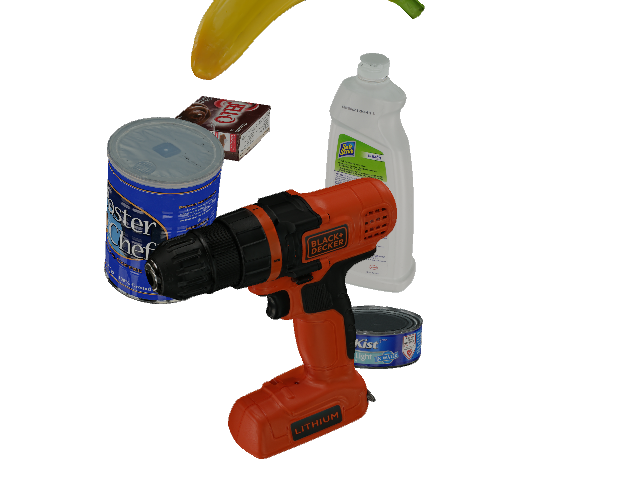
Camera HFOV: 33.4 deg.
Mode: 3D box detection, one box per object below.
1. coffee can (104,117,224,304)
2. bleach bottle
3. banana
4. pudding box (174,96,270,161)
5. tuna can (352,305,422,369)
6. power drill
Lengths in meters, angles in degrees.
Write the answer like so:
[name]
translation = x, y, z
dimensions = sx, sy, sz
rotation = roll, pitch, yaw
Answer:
[coffee can]
translation = -0.146, -0.027, 0.981
dimensions = 0.102, 0.140, 0.103
rotation = 6, 38, -5
[bleach bottle]
translation = 0.056, -0.071, 1.109
dimensions = 0.103, 0.251, 0.068
rotation = 11, 33, 14
[banana]
translation = -0.012, -0.161, 0.698
dimensions = 0.197, 0.069, 0.037
rotation = -24, -9, -33
[pudding box]
translation = -0.117, -0.133, 1.258
dimensions = 0.090, 0.039, 0.113
rotation = 8, 28, 13
[tuna can]
translation = 0.045, 0.083, 0.922
dimensions = 0.086, 0.034, 0.086
rotation = 1, 11, 0
[power drill]
translation = -0.029, 0.058, 0.740
dimensions = 0.184, 0.188, 0.057
rotation = -17, 35, -27
